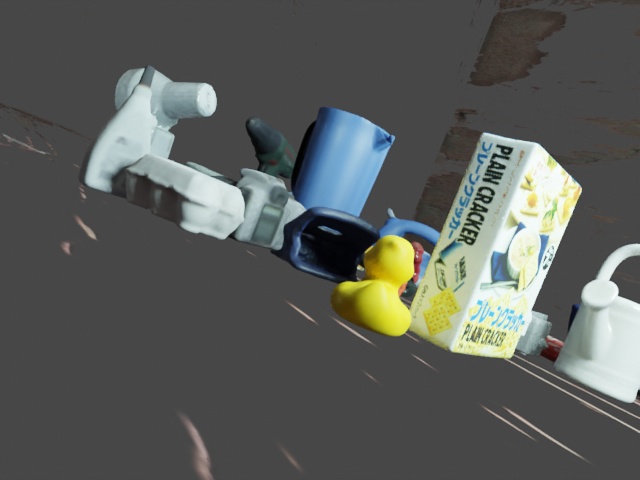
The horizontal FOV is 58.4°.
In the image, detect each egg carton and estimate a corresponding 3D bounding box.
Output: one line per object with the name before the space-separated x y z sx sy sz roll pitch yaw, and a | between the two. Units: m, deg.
egg carton | -0.169 -0.055 0.725 0.149 0.069 0.108 23 3 30

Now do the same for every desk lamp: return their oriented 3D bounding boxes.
desk lamp | -0.283 -0.196 1.037 0.202 0.213 0.118 23 3 25

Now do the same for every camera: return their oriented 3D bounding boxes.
camera | -0.107 -0.054 0.852 0.136 0.101 0.144 23 3 31

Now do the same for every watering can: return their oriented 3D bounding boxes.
watering can | 0.382 0.097 0.727 0.100 0.194 0.173 23 3 27

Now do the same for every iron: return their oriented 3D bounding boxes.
iron | 0.224 0.033 1.255 0.257 0.141 0.119 23 3 24

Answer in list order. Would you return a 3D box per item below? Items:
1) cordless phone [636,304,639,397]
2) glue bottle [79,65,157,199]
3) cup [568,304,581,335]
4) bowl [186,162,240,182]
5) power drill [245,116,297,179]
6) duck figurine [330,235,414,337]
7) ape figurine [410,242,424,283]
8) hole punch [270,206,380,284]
cordless phone | 0.500 0.144 0.812 0.094 0.185 0.147 20 4 -32
glue bottle | -0.248 -0.143 0.744 0.078 0.173 0.037 19 4 -45
cup | 0.461 0.170 0.947 0.117 0.095 0.092 24 4 36
bowl | -0.196 -0.091 1.132 0.167 0.075 0.167 22 3 -1
power drill | -0.126 -0.143 1.255 0.075 0.208 0.230 23 3 22
duck figurine | 0.057 0.037 0.529 0.077 0.086 0.105 22 3 8
ape figurine | 0.180 0.048 1.161 0.078 0.092 0.075 19 4 -40
hole punch | 0.007 0.003 0.736 0.109 0.091 0.101 20 3 -23
